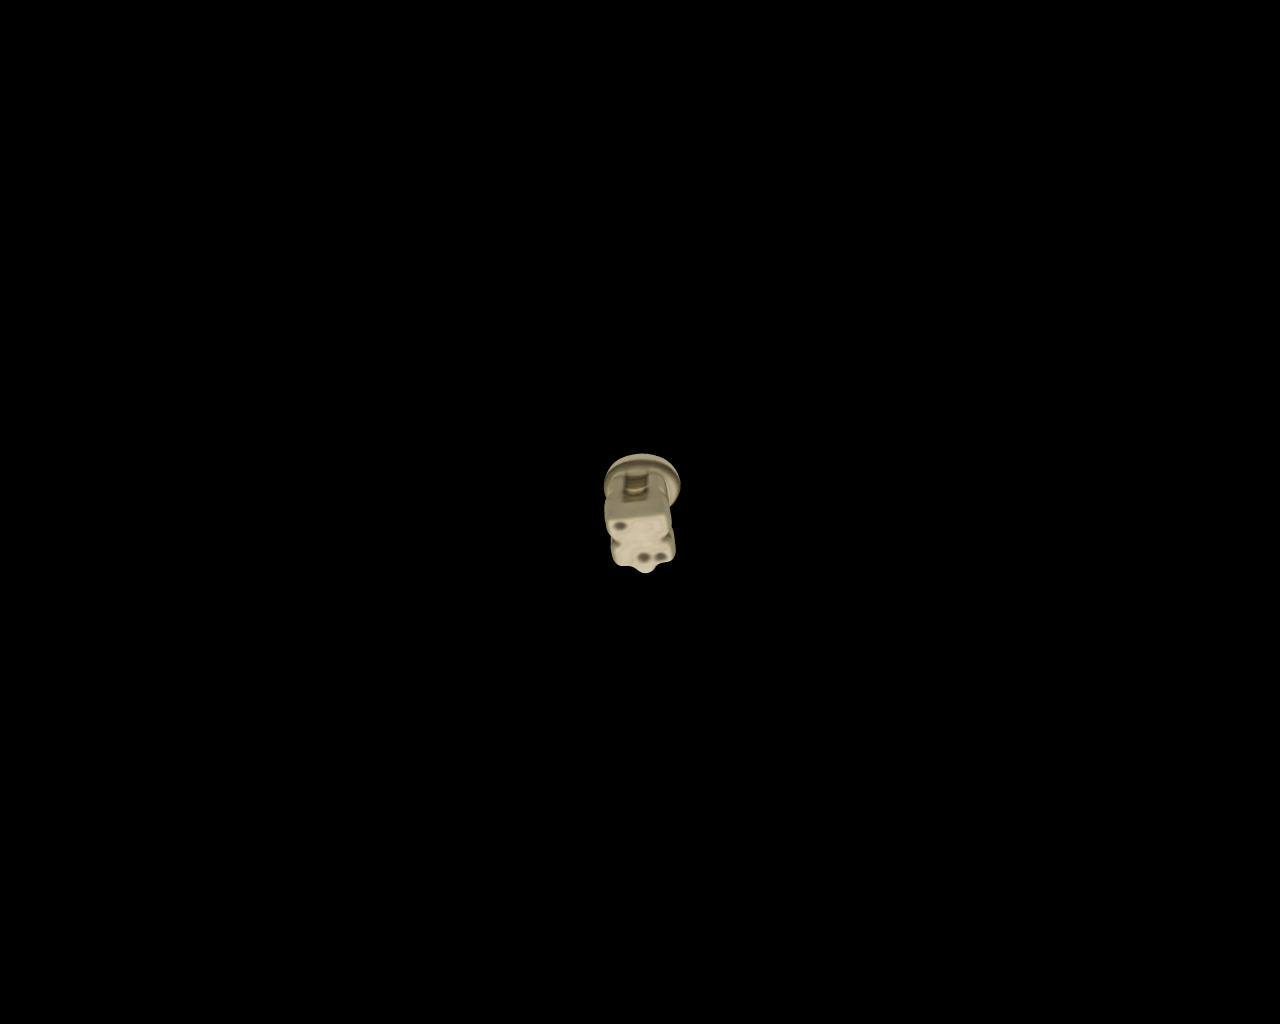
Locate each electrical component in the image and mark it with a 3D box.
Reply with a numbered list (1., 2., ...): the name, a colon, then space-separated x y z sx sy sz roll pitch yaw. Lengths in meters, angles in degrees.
1. electrical component: 0.001 -0.003 0.650 0.048 0.055 0.066 -4 -43 4
